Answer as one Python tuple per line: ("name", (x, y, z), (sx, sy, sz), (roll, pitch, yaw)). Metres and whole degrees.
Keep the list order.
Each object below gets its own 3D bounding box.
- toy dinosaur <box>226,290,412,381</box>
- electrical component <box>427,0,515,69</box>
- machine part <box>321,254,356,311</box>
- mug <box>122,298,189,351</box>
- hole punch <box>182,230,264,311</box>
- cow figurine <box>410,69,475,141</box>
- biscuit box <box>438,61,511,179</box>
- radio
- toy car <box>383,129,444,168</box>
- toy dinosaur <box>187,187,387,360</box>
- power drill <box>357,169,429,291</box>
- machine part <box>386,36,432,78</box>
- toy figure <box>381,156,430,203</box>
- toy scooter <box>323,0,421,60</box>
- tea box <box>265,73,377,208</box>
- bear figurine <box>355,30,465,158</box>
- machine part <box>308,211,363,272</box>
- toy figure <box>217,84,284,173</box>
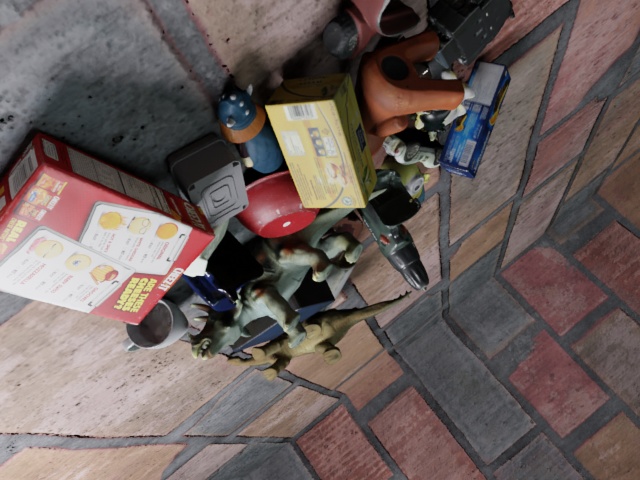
("toy dinosaur", (-0.001, 0.217, 1.280), (0.472, 0.105, 0.198), (-18, -170, 8))
("electrical component", (0.220, -0.326, 0.803), (0.134, 0.058, 0.115), (-46, 153, 15))
("machine part", (0.020, 0.086, 1.214), (0.079, 0.079, 0.243), (-21, 150, -35))
("mug", (-0.272, 0.150, 0.902), (0.109, 0.081, 0.107), (-45, 166, 0))
("hole punch", (-0.168, 0.052, 0.825), (0.092, 0.142, 0.116), (-46, 167, 25))
("cow figurine", (0.196, -0.214, 0.914), (0.098, 0.068, 0.167), (-45, 173, -1))
("biscuit box", (0.283, -0.217, 0.980), (0.062, 0.059, 0.202), (16, 95, -62))
("radio", (-0.086, 0.147, 1.107), (0.229, 0.073, 0.131), (-36, 163, 37))
("toy car", (0.168, -0.171, 0.978), (0.201, 0.074, 0.056), (-6, 139, -52))
("toy dinosaur", (-0.064, 0.042, 0.926), (0.404, 0.192, 0.131), (-55, 158, 1))
("power drill", (0.138, -0.027, 0.983), (0.086, 0.232, 0.207), (-31, 159, 1))
("machine part", (0.124, -0.256, 0.811), (0.139, 0.039, 0.084), (-1, 131, -53))
("toy figure", (0.167, -0.110, 1.081), (0.082, 0.089, 0.180), (-55, 164, 2))
("toy scooter", (0.087, -0.297, 0.639), (0.135, 0.075, 0.183), (-18, 152, -39))
("tea box", (0.007, -0.125, 0.709), (0.169, 0.098, 0.068), (70, 33, -41))
("bear figurine", (0.092, -0.178, 0.751), (0.132, 0.120, 0.195), (-16, 160, -16))
("machine part", (-0.002, -0.003, 1.052), (0.179, 0.056, 0.179), (-31, 155, -16))
("toy figure", (-0.091, -0.138, 0.681), (0.058, 0.064, 0.154), (-5, 156, 15))
